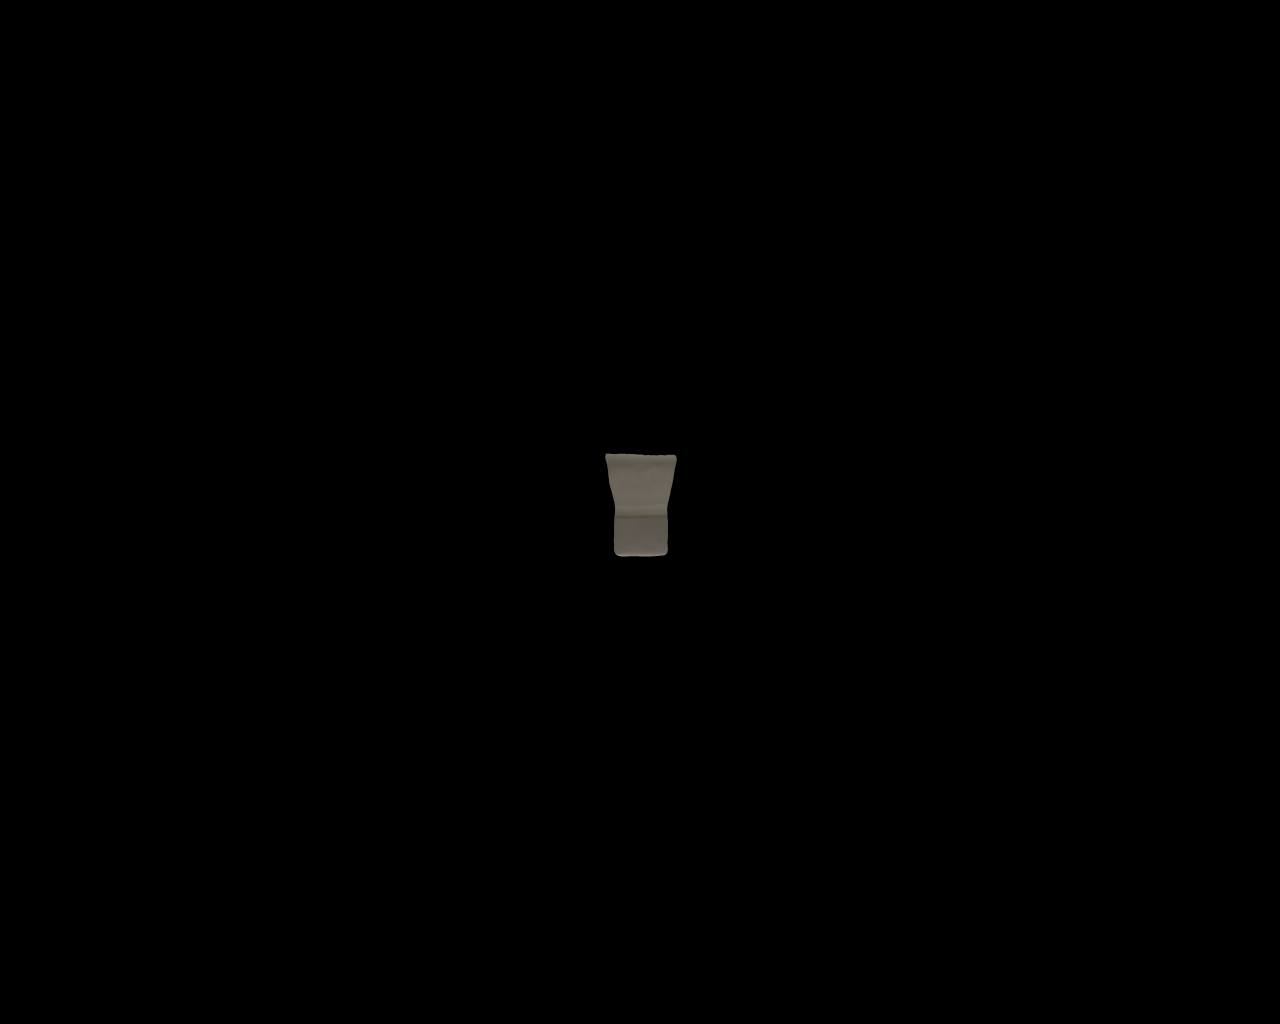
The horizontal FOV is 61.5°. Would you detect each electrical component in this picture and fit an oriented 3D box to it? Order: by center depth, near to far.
[{"bbox_3d":[0.001,-0.003,0.650,0.044,0.065,0.044,0,0,0],"label":"electrical component"}]
